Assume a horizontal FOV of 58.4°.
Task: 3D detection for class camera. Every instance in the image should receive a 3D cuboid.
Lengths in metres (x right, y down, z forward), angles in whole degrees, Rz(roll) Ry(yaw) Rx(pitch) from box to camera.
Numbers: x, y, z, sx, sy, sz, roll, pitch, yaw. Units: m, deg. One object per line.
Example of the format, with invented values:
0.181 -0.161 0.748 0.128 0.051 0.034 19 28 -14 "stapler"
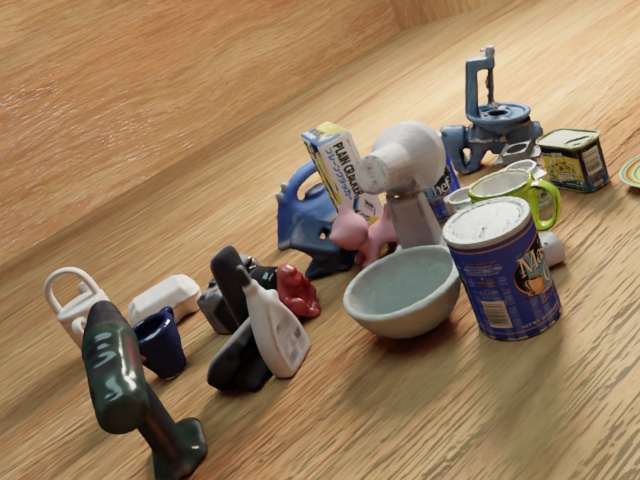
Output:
-0.126 0.084 1.006 0.136 0.101 0.143 -5 30 42 "camera"

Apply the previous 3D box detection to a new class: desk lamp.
0.133 -0.061 0.890 0.117 0.214 0.203 -12 26 32 "desk lamp"

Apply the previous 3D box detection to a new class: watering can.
-0.469 0.139 1.140 0.101 0.194 0.172 -36 24 -23 "watering can"

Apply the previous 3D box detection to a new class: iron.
-0.015 -0.103 1.244 0.259 0.142 0.118 -35 24 -21 "iron"

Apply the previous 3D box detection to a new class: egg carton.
-0.311 0.131 1.149 0.150 0.069 0.107 -33 23 -16 "egg carton"

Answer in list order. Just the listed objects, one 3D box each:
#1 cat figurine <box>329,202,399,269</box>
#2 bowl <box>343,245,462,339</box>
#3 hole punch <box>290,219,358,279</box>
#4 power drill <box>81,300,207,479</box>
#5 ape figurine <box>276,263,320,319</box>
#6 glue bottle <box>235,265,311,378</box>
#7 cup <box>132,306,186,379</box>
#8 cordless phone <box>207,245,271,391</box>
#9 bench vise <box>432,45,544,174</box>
0.075 -0.016 0.981 0.128 0.118 0.067 -30 22 -8 "cat figurine"
0.120 0.081 0.773 0.167 0.075 0.167 -22 22 10 "bowl"
0.010 0.004 1.047 0.101 0.091 0.109 -17 24 23 "hole punch"
-0.230 0.195 0.728 0.076 0.209 0.229 -31 22 -11 "power drill"
-0.042 0.080 0.932 0.076 0.092 0.078 -8 28 38 "ape figurine"
-0.073 0.106 0.799 0.037 0.173 0.078 -11 27 33 "glue bottle"
-0.263 0.175 0.961 0.091 0.095 0.118 -17 24 23 "cup"
-0.130 0.113 0.832 0.093 0.185 0.148 -9 28 36 "cordless phone"
0.302 -0.245 1.103 0.207 0.220 0.121 -23 22 8 "bench vise"
